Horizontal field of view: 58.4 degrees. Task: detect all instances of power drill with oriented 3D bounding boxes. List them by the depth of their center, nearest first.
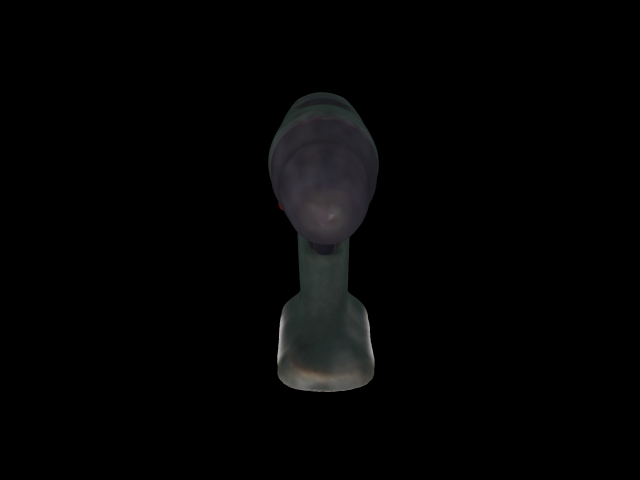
[{"bbox_3d":[0.004,0.001,0.400,0.075,0.208,0.229,-1,34,-1],"label":"power drill"}]
